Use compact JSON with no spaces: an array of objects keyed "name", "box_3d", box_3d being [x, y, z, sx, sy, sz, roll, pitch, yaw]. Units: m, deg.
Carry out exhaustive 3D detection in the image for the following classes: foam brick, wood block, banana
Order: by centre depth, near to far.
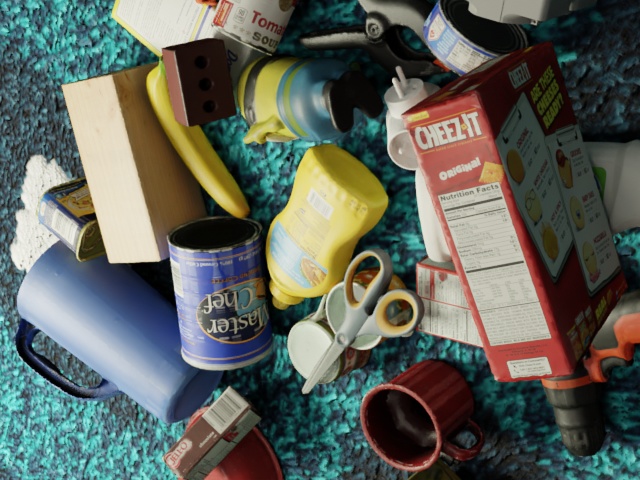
[{"name":"foam brick","box_3d":[-0.120,-0.156,1.052,0.051,0.053,0.078,-150,46,-63]},{"name":"banana","box_3d":[-0.137,-0.108,1.143,0.197,0.037,0.070,62,167,-23]},{"name":"wood block","box_3d":[-0.202,-0.086,1.189,0.090,0.090,0.206,-3,106,39]}]

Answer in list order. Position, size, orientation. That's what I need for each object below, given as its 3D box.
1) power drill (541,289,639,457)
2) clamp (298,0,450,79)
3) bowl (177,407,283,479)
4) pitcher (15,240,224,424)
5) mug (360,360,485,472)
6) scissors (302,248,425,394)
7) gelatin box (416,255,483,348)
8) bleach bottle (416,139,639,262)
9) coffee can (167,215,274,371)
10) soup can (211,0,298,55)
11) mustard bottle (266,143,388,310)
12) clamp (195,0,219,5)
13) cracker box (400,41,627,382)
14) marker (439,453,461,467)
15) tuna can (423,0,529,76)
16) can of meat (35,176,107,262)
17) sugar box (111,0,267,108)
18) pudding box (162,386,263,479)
[{"name":"power drill","box_3d":[0.271,0.102,0.911,0.188,0.057,0.184,-7,103,40]},{"name":"clamp","box_3d":[0.051,-0.193,0.981,0.171,0.039,0.120,41,141,16]},{"name":"bowl","box_3d":[-0.123,0.286,1.300,0.162,0.055,0.162,16,117,34]},{"name":"pitcher","box_3d":[-0.239,0.116,1.270,0.243,0.144,0.149,36,127,18]},{"name":"mug","box_3d":[0.110,0.175,1.052,0.117,0.081,0.093,29,123,27]},{"name":"scissors","box_3d":[0.042,0.100,1.047,0.096,0.016,0.202,33,125,25]},{"name":"gelatin box","box_3d":[0.135,0.059,1.021,0.089,0.030,0.073,13,116,34]},{"name":"bleach bottle","box_3d":[0.207,-0.032,0.907,0.251,0.067,0.102,0,110,36]},{"name":"coffee can","box_3d":[-0.107,0.056,1.159,0.103,0.102,0.140,11,116,35]},{"name":"soup can","box_3d":[-0.053,-0.234,1.003,0.069,0.068,0.102,30,101,26]},{"name":"mustard bottle","box_3d":[-0.007,0.001,1.090,0.096,0.058,0.192,44,129,21]},{"name":"clamp","box_3d":[-0.107,-0.337,1.032,0.165,0.036,0.210,23,109,33]},{"name":"cracker box","box_3d":[0.152,-0.024,0.803,0.072,0.164,0.213,-14,103,34]},{"name":"marker","box_3d":[0.097,0.197,1.113,0.121,0.020,0.020,34,125,23]},{"name":"tuna can","box_3d":[0.130,-0.170,0.895,0.086,0.085,0.034,46,131,15]},{"name":"can of meat","box_3d":[-0.271,-0.029,1.260,0.084,0.101,0.057,36,126,24]},{"name":"sugar box","box_3d":[-0.133,-0.223,1.110,0.176,0.048,0.093,40,128,14]},{"name":"pudding box","box_3d":[-0.121,0.224,1.216,0.039,0.113,0.090,43,173,15]}]
